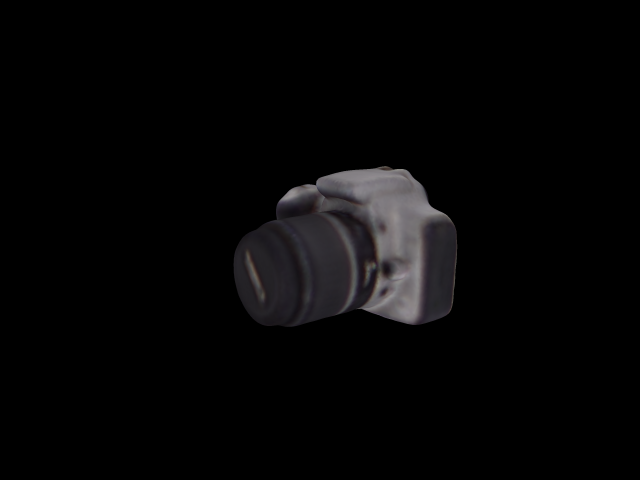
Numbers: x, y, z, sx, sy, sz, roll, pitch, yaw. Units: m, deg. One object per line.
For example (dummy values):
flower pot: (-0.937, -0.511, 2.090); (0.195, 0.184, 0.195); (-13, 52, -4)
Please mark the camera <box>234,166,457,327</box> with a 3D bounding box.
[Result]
camera: (0.004, 0.001, 0.400); (0.137, 0.101, 0.142); (-11, 17, -37)
